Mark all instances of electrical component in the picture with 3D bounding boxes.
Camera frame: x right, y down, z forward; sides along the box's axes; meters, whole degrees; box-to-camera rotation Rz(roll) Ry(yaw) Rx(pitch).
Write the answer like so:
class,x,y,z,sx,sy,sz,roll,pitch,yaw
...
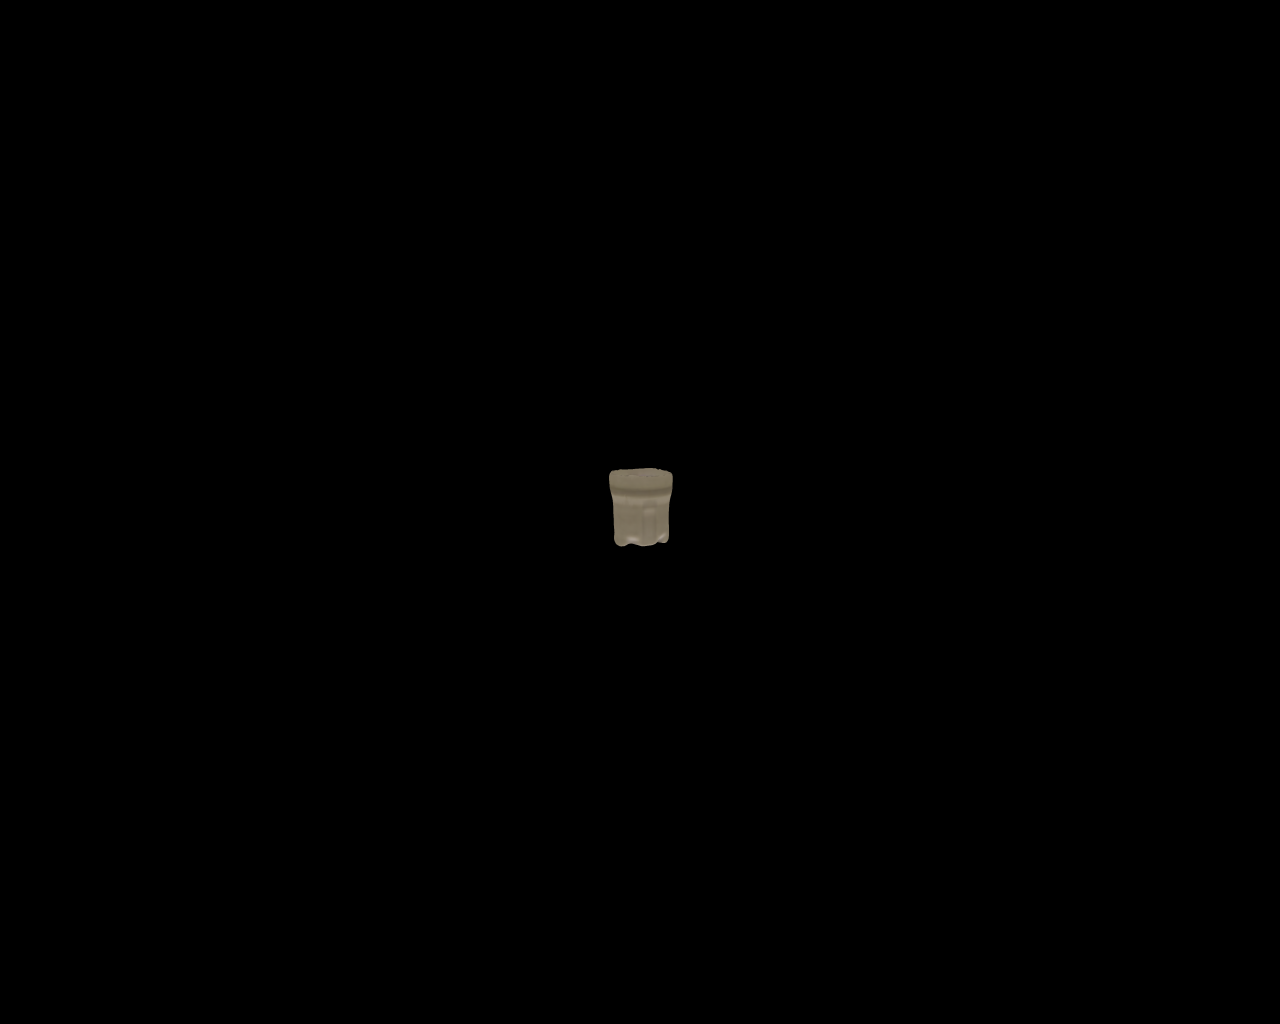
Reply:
class,x,y,z,sx,sy,sz,roll,pitch,yaw
electrical component,0.001,-0.003,0.650,0.040,0.046,0.040,0,11,0
